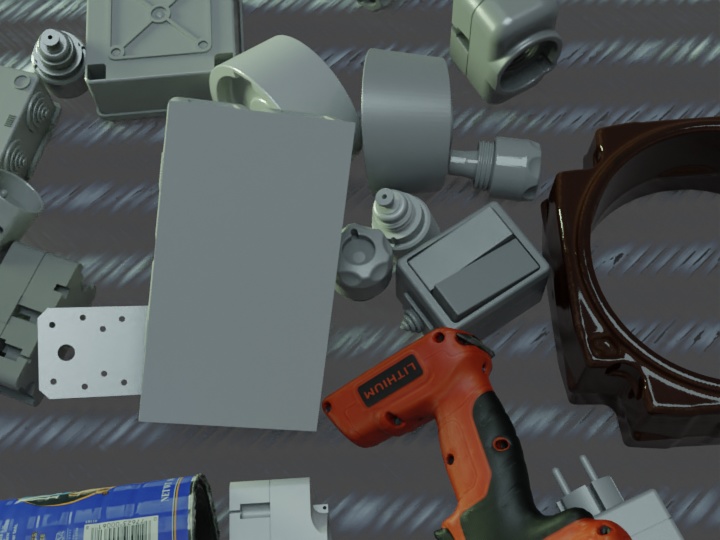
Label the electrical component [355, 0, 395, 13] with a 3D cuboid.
[{"bbox_3d":[0.021,-0.227,0.818,0.035,0.035,0.061,28,67,14],"label":"electrical component"}]

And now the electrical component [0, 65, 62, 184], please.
[{"bbox_3d":[-0.273,-0.101,0.762,0.100,0.048,0.099,13,67,8],"label":"electrical component"}]

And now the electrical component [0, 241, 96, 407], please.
[{"bbox_3d":[-0.221,0.034,0.698,0.056,0.050,0.089,19,67,9],"label":"electrical component"}]

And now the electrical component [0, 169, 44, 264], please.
[{"bbox_3d":[-0.262,-0.037,0.712,0.079,0.044,0.077,44,107,6],"label":"electrical component"}]

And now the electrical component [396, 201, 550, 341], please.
[{"bbox_3d":[0.066,0.009,0.693,0.096,0.061,0.061,-32,68,-12],"label":"electrical component"}]

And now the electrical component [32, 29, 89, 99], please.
[{"bbox_3d":[-0.215,-0.151,0.770,0.040,0.078,0.040,1,80,-5],"label":"electrical component"}]

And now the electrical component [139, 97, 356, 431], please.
[{"bbox_3d":[-0.071,-0.004,0.648,0.105,0.060,0.186,5,101,-12],"label":"electrical component"}]

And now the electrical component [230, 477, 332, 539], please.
[{"bbox_3d":[-0.045,0.171,0.629,0.056,0.050,0.089,-4,65,1],"label":"electrical component"}]

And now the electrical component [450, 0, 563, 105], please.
[{"bbox_3d":[0.102,-0.163,0.752,0.054,0.095,0.059,-29,68,-11],"label":"electrical component"}]

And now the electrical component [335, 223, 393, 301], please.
[{"bbox_3d":[0.000,0.000,0.699,0.043,0.062,0.043,-1,65,1],"label":"electrical component"}]

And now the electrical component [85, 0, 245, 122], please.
[{"bbox_3d":[-0.141,-0.170,0.784,0.109,0.056,0.108,-5,65,0],"label":"electrical component"}]

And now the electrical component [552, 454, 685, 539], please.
[{"bbox_3d":[0.141,0.147,0.635,0.066,0.047,0.076,-23,67,-8],"label":"electrical component"}]

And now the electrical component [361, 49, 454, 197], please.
[{"bbox_3d":[0.029,-0.098,0.724,0.064,0.099,0.099,0,65,-5],"label":"electrical component"}]

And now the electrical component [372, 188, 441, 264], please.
[{"bbox_3d":[0.027,-0.031,0.708,0.040,0.078,0.040,-7,66,16],"label":"electrical component"}]

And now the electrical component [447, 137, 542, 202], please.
[{"bbox_3d":[0.092,-0.070,0.737,0.062,0.043,0.043,7,66,2],"label":"electrical component"}]

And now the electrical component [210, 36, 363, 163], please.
[{"bbox_3d":[-0.044,-0.107,0.727,0.060,0.108,0.108,-39,70,-21],"label":"electrical component"}]
